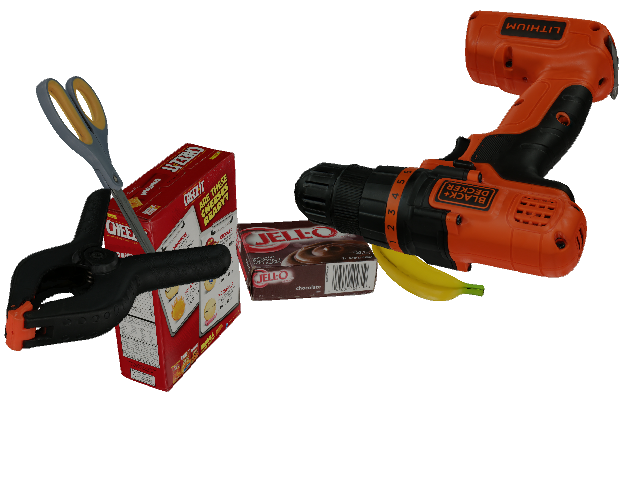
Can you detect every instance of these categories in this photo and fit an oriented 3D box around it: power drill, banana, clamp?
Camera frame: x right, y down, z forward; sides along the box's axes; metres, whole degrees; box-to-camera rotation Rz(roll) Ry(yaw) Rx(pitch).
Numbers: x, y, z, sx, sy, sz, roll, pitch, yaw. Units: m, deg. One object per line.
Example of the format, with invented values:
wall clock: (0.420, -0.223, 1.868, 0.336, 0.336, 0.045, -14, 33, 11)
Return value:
power drill: (0.095, -0.065, 0.672, 0.185, 0.187, 0.057, 14, -33, 27)
banana: (0.099, 0.024, 1.193, 0.069, 0.037, 0.198, 3, 24, -31)
clamp: (-0.156, 0.016, 0.722, 0.120, 0.039, 0.171, 25, 32, 28)

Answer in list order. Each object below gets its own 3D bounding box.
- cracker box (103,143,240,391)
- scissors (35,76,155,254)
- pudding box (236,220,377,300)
cracker box: (-0.156, 0.026, 1.145, 0.072, 0.214, 0.164, 14, 34, 22)
scissors: (-0.194, -0.070, 0.989, 0.016, 0.201, 0.096, -23, 27, 19)
pudding box: (-0.014, 0.015, 0.950, 0.113, 0.039, 0.090, -1, 27, -13)
